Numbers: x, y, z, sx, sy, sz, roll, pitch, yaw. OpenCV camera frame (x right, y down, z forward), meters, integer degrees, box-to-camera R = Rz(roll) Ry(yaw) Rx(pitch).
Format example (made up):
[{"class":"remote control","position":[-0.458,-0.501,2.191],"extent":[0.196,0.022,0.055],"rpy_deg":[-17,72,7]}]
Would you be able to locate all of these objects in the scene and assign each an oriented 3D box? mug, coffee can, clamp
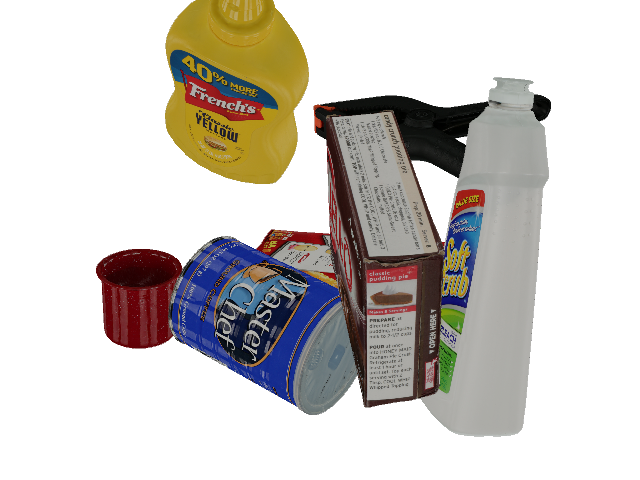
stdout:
[{"class":"mug","position":[-0.208,0.061,1.186],"extent":[0.093,0.081,0.117],"rpy_deg":[-22,36,-40]},{"class":"coffee can","position":[-0.041,0.069,0.891],"extent":[0.140,0.103,0.102],"rpy_deg":[25,12,29]},{"class":"clamp","position":[0.098,-0.100,0.948],"extent":[0.210,0.036,0.164],"rpy_deg":[13,36,23]}]

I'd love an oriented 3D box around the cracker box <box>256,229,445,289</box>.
[{"class":"cracker box","position":[0.034,0.045,1.143],"extent":[0.214,0.072,0.164],"rpy_deg":[5,14,7]}]

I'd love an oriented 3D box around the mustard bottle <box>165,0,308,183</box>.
[{"class":"mustard bottle","position":[-0.056,-0.110,0.713],"extent":[0.096,0.058,0.192],"rpy_deg":[28,-25,5]}]

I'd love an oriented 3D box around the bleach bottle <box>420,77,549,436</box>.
[{"class":"bleach bottle","position":[0.122,0.008,0.773],"extent":[0.068,0.251,0.102],"rpy_deg":[2,14,-12]}]

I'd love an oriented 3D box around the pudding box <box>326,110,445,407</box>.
[{"class":"pudding box","position":[0.028,0.006,0.499],"extent":[0.039,0.090,0.113],"rpy_deg":[-9,40,-6]}]
